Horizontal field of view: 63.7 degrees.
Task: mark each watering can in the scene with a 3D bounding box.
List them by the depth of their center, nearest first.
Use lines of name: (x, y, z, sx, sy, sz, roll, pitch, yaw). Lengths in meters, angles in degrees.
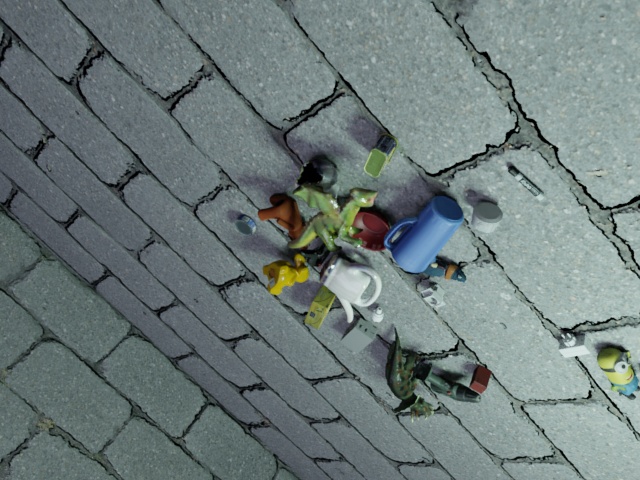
watering can: (0.093, 0.178, 1.894, 0.225, 0.340, 0.106, 33, -131, 5)

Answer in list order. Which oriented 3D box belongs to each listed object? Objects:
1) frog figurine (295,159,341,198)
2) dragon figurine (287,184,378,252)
frog figurine: (0.011, -0.186, 1.632, 0.136, 0.158, 0.125, -28, -120, 29)
dragon figurine: (0.005, -0.081, 1.603, 0.408, 0.239, 0.125, -10, -148, 33)
